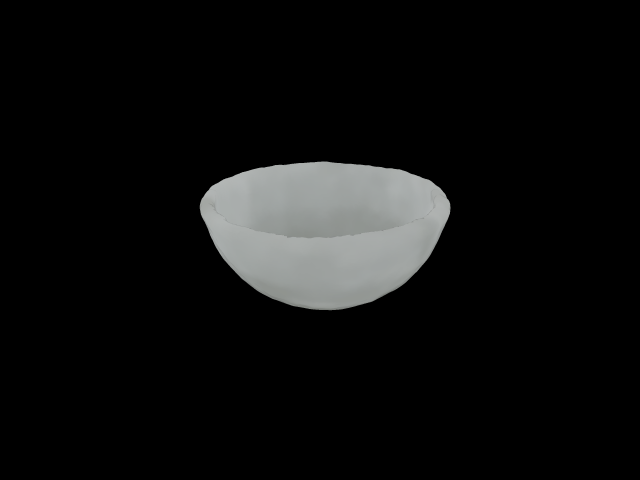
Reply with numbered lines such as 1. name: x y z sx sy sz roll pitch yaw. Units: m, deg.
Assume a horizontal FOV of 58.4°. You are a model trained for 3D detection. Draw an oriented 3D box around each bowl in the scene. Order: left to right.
1. bowl: 0.004 0.001 0.400 0.167 0.075 0.167 0 23 0
